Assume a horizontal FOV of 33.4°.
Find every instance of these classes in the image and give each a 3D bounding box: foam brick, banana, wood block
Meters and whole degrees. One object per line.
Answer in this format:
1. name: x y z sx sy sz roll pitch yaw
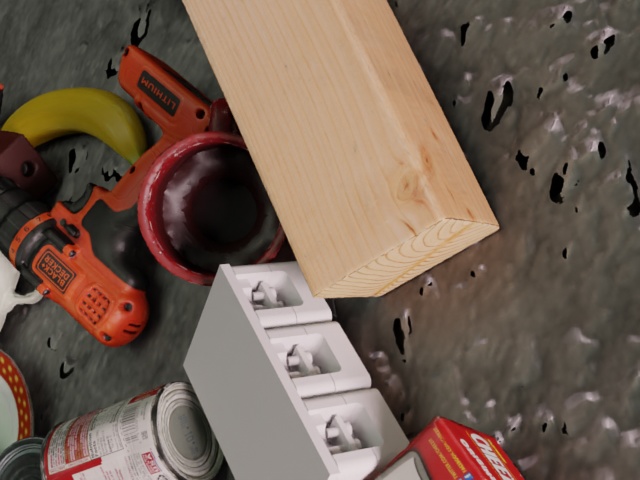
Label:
1. foam brick: -0.263 -0.044 0.863 0.051 0.053 0.078 8 50 45
2. banana: -0.200 -0.091 0.863 0.198 0.037 0.069 15 81 41
3. wood block: 0.010 -0.079 0.619 0.091 0.090 0.206 -31 74 24

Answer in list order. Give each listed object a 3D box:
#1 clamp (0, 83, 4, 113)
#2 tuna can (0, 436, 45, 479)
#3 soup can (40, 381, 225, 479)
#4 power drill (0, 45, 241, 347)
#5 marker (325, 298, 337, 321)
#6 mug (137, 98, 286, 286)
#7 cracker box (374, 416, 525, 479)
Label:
1. clamp: -0.327 -0.041 0.931 0.165 0.036 0.210 47 112 38
2. tuna can: -0.191 0.179 0.737 0.086 0.033 0.086 -9 70 26
3. soup can: -0.120 0.136 0.685 0.102 0.068 0.068 -23 59 29
4. power drill: -0.156 -0.043 0.775 0.185 0.057 0.188 38 99 23
5. marker: -0.005 0.001 0.683 0.020 0.020 0.121 -23 59 29
6. mug: -0.061 -0.031 0.676 0.093 0.081 0.117 -1 90 3
7. cracker box: 0.043 0.220 0.520 0.214 0.072 0.164 -48 49 13
